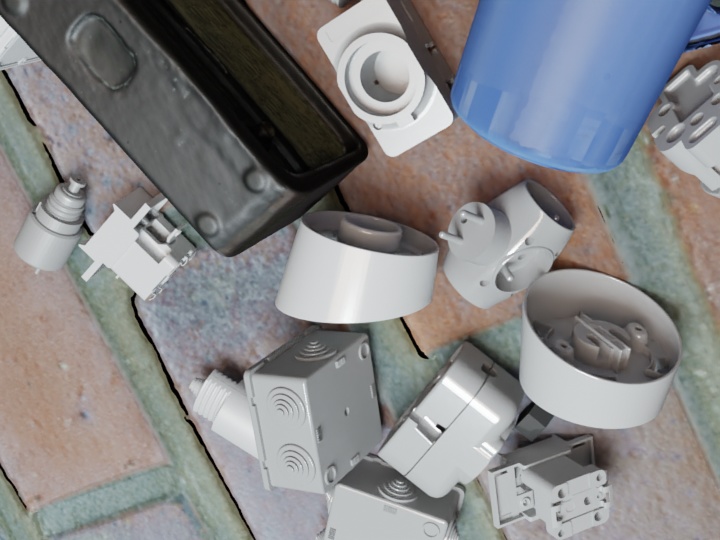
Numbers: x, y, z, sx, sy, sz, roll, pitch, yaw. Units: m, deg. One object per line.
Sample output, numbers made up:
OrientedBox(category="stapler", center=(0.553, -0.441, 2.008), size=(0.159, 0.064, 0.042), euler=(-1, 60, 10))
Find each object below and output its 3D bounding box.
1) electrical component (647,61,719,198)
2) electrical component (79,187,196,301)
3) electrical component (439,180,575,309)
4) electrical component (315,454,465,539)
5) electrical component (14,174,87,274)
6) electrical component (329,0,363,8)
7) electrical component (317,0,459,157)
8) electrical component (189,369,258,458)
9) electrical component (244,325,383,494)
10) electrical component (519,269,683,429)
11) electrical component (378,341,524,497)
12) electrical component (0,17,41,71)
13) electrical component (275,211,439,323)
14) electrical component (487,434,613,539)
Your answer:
OrientedBox(category="electrical component", center=(0.206, -0.076, 0.611), size=(0.057, 0.078, 0.058), euler=(36, 117, -20))
OrientedBox(category="electrical component", center=(-0.155, -0.017, 0.764), size=(0.064, 0.042, 0.081), euler=(45, 116, -3))
OrientedBox(category="electrical component", center=(0.082, -0.019, 0.670), size=(0.077, 0.079, 0.044), euler=(-46, 50, 25))
OrientedBox(category="electrical component", center=(0.020, 0.190, 0.776), size=(0.100, 0.048, 0.099), euler=(17, 113, 12))
OrientedBox(category="electrical component", center=(-0.220, -0.035, 0.779), size=(0.040, 0.040, 0.078), euler=(37, 115, 3))
OrientedBox(category="electrical component", center=(-0.030, -0.191, 0.661), size=(0.081, 0.043, 0.043), euler=(34, 115, 4))
OrientedBox(category="electrical component", center=(0.020, -0.122, 0.662), size=(0.050, 0.055, 0.089), euler=(-28, 98, 24))
OrientedBox(category="electrical component", center=(-0.088, 0.103, 0.783), size=(0.081, 0.043, 0.043), euler=(31, 115, 6))
OrientedBox(category="electrical component", center=(-0.028, 0.094, 0.731), size=(0.048, 0.100, 0.099), euler=(2, 110, 31))
OrientedBox(category="electrical component", center=(0.146, 0.050, 0.661), size=(0.099, 0.099, 0.064), euler=(12, 118, 14))
OrientedBox(category="electrical component", center=(0.065, 0.104, 0.728), size=(0.059, 0.053, 0.095), euler=(38, 116, 2))
OrientedBox(category="electrical component", center=(-0.228, -0.173, 0.702), size=(0.062, 0.096, 0.061), euler=(-40, 93, 25))
OrientedBox(category="electrical component", center=(0.000, 0.000, 0.689), size=(0.099, 0.099, 0.064), euler=(16, 107, 12))
OrientedBox(category="electrical component", center=(0.128, 0.143, 0.709), size=(0.081, 0.064, 0.042), euler=(-15, 107, -21))
